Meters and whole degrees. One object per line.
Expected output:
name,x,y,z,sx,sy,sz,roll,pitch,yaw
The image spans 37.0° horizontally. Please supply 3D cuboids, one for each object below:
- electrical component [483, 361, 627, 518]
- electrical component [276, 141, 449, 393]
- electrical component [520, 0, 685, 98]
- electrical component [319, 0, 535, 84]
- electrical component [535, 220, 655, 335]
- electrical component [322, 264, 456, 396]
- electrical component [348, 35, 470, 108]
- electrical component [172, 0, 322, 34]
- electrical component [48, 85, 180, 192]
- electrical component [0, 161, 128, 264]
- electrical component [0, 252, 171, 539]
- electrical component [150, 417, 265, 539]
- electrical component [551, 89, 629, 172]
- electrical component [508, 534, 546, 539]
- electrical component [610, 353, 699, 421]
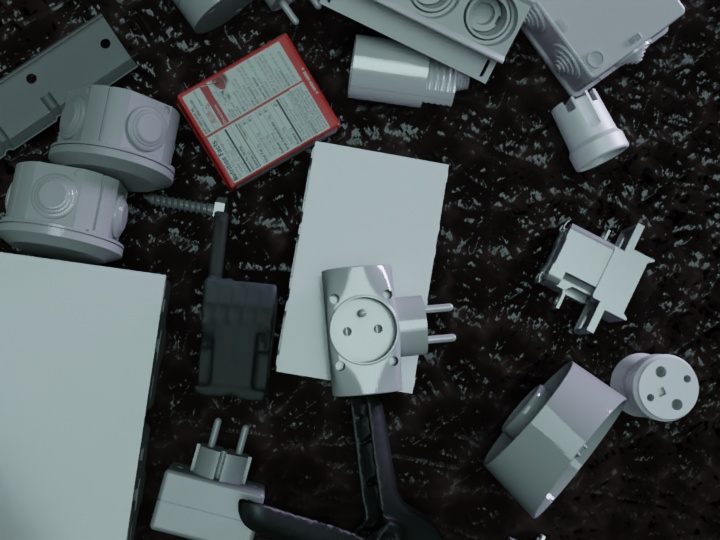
electrical component,0.129,0.110,0.702,0.064,0.099,0.099,41,84,5
electrical component,0.000,0.000,0.715,0.089,0.062,0.150,10,85,-4
electrical component,0.163,-0.183,0.746,0.100,0.048,0.099,-36,90,-6
electrical component,0.045,-0.185,0.701,0.121,0.063,0.078,23,107,-12
electrical component,0.159,0.001,0.737,0.064,0.042,0.081,27,84,0
electrical component,0.019,0.035,0.659,0.079,0.044,0.077,-5,86,-4
electrical component,0.034,-0.134,0.736,0.081,0.043,0.043,7,86,-4
electrical component,-0.056,-0.201,0.729,0.138,0.052,0.073,-36,89,-6
electrical component,-0.158,-0.084,0.700,0.080,0.080,0.051,10,80,-4
electrical component,-0.190,-0.035,0.695,0.080,0.080,0.051,10,80,-4
electrical component,-0.189,0.090,0.695,0.105,0.060,0.186,8,86,-4
electrical component,-0.094,0.136,0.706,0.066,0.047,0.076,15,85,-3
electrical component,0.158,-0.097,0.746,0.040,0.040,0.046,-24,82,-6
electrical component,0.119,0.212,0.719,0.055,0.048,0.066,23,84,5
electrical component,0.199,0.079,0.728,0.045,0.055,0.045,0,86,-4
